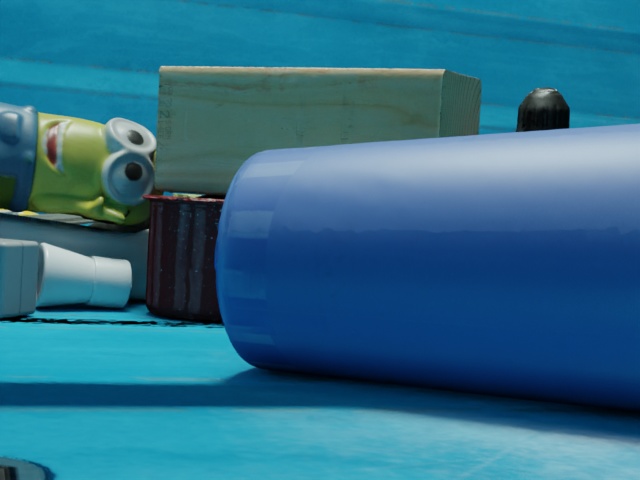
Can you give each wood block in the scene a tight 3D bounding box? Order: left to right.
[{"bbox_3d":[-0.002,-0.072,0.738,0.206,0.090,0.090,5,5,24],"label":"wood block"}]

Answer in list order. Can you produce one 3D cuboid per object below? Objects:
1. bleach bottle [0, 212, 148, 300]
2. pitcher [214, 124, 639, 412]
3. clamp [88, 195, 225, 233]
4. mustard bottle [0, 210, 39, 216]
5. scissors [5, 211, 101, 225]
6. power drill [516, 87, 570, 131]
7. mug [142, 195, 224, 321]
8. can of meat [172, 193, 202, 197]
[{"bbox_3d":[-0.187,0.014,0.797,0.250,0.068,0.103,6,3,-15],"label":"bleach bottle"},{"bbox_3d":[0.084,0.010,0.499,0.243,0.145,0.149,1,-32,19],"label":"pitcher"},{"bbox_3d":[-0.153,-0.013,0.914,0.172,0.039,0.120,-18,-9,29],"label":"clamp"},{"bbox_3d":[-0.266,0.004,0.946,0.096,0.058,0.192,-3,5,-27],"label":"mustard bottle"},{"bbox_3d":[-0.263,-0.022,0.883,0.201,0.016,0.096,-8,25,-2],"label":"scissors"},{"bbox_3d":[0.151,-0.016,0.781,0.057,0.184,0.187,3,11,20],"label":"power drill"},{"bbox_3d":[-0.067,0.012,0.743,0.117,0.081,0.093,3,2,-11],"label":"mug"},{"bbox_3d":[-0.121,-0.007,1.165,0.058,0.084,0.101,5,3,29],"label":"can of meat"}]
